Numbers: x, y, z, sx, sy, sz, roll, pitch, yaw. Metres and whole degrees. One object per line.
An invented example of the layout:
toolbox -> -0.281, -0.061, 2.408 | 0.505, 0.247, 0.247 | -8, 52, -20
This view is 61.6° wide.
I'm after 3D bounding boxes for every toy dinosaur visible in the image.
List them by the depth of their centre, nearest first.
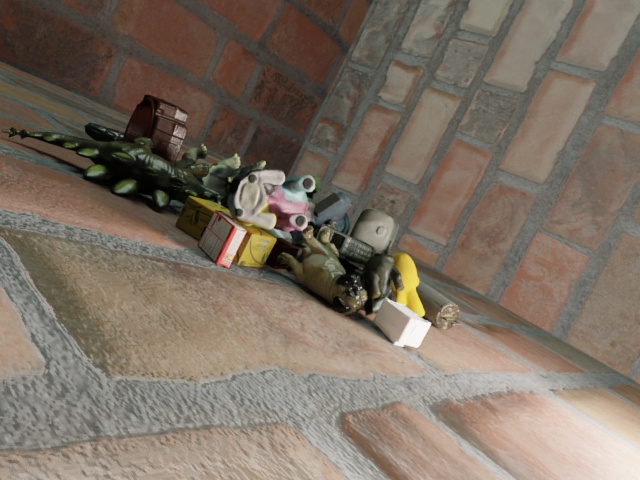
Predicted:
toy dinosaur -> -0.394, -0.155, 1.128 | 0.471, 0.105, 0.199 | 16, 14, -8
toy dinosaur -> -0.313, -0.154, 1.345 | 0.405, 0.131, 0.192 | 9, 25, 20

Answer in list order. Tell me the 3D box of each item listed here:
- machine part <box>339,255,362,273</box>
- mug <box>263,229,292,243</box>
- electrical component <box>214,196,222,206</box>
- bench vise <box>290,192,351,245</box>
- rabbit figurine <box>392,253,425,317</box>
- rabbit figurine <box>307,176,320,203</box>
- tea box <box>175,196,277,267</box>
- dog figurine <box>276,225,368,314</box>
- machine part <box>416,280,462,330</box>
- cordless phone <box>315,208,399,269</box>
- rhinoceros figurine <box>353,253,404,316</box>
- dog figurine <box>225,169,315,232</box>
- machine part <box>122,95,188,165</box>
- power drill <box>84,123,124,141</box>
machine part -> 0.107, 0.092, 1.374 | 0.179, 0.056, 0.179 | 27, 8, -4
mug -> -0.122, -0.015, 1.230 | 0.107, 0.080, 0.109 | 37, 22, 25
electrical component -> -0.185, -0.041, 1.127 | 0.078, 0.102, 0.045 | 2, 5, -10
bench vise -> -0.010, -0.010, 1.358 | 0.129, 0.223, 0.240 | 37, -19, 31
rabbit figurine -> 0.166, 0.097, 1.186 | 0.122, 0.162, 0.173 | -5, -28, -7
rabbit figurine -> -0.090, -0.103, 1.400 | 0.159, 0.121, 0.170 | 16, 29, 15
tea box -> -0.182, -0.016, 1.041 | 0.170, 0.068, 0.098 | 30, 7, 23
dog figurine -> 0.027, 0.079, 1.082 | 0.191, 0.121, 0.172 | 45, 17, 21
machine part -> 0.281, 0.163, 1.400 | 0.079, 0.079, 0.243 | 22, 7, -34
cordless phone -> 0.084, -0.020, 1.286 | 0.184, 0.146, 0.089 | 25, 1, -24
rhinoceros figurine -> 0.107, 0.092, 1.091 | 0.190, 0.073, 0.112 | 103, -33, -63
dog figurine -> -0.094, -0.071, 1.049 | 0.191, 0.108, 0.219 | 6, -1, -13
machine part -> -0.414, -0.245, 1.318 | 0.087, 0.201, 0.202 | 18, 11, -36
power drill -> -0.553, -0.281, 1.579 | 0.232, 0.086, 0.207 | 27, 3, -9
